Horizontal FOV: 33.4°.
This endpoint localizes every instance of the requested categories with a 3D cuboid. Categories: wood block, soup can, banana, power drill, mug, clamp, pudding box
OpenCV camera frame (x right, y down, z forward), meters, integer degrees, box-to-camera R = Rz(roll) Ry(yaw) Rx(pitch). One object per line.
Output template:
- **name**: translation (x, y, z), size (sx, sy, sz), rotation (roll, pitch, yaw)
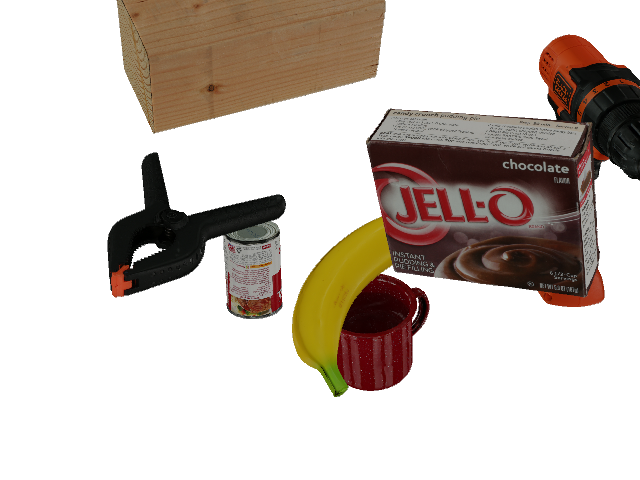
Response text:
- **wood block**: translation (-0.059, -0.175, 0.910), size (0.205, 0.090, 0.091), rotation (-16, -35, -17)
- **soup can**: translation (-0.081, 0.033, 1.271), size (0.068, 0.102, 0.068), rotation (-1, 25, 0)
- **banana**: translation (0.032, 0.029, 0.785), size (0.069, 0.197, 0.037), rotation (37, -35, 2)
- **power drill**: translation (0.206, -0.044, 0.824), size (0.057, 0.188, 0.184), rotation (1, 34, -10)
- **mug**: translation (0.058, 0.087, 1.049), size (0.117, 0.081, 0.093), rotation (-27, 43, -26)
- **clamp**: translation (-0.154, -0.017, 1.058), size (0.165, 0.036, 0.209), rotation (23, 40, 21)
- **pudding box**: translation (0.087, -0.021, 0.561), size (0.114, 0.090, 0.039), rotation (6, 43, 25)
